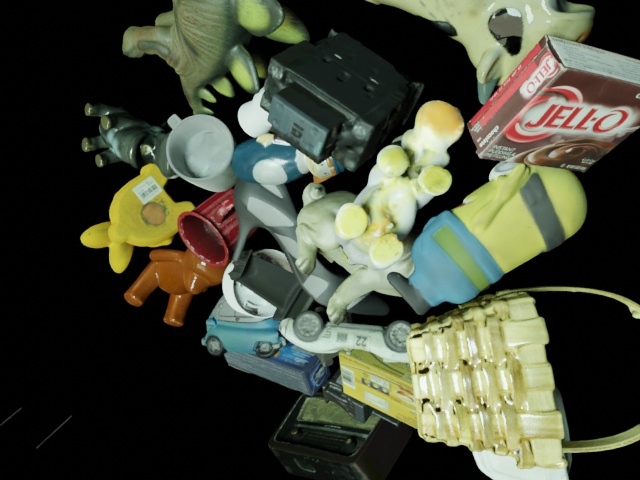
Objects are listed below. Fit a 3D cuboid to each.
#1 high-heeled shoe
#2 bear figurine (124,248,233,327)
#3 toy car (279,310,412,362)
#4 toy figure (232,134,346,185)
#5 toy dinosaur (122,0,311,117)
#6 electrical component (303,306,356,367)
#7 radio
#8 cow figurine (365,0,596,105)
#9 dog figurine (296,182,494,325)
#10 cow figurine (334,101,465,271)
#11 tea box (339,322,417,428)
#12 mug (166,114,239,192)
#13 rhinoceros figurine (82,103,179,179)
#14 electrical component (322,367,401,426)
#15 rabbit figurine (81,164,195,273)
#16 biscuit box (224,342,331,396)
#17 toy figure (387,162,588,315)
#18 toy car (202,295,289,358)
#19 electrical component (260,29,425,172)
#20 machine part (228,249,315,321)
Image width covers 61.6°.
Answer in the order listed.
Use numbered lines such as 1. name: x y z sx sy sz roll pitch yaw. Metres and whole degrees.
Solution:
1. high-heeled shoe: -0.001 -0.002 0.697 0.249 0.086 0.145 22 98 -8
2. bear figurine: -0.214 0.065 0.879 0.120 0.132 0.196 38 153 -31
3. toy car: 0.047 0.125 0.690 0.202 0.056 0.073 4 171 9
4. toy figure: -0.022 -0.091 0.599 0.155 0.058 0.064 -1 167 25
5. toy dinosaur: -0.098 -0.265 0.498 0.199 0.105 0.470 28 149 9
6. electrical component: 0.012 0.137 0.780 0.045 0.078 0.102 44 154 40
7. radio: 0.026 0.324 0.885 0.230 0.131 0.073 -15 115 48
8. cow figurine: 0.104 -0.187 0.397 0.195 0.085 0.127 29 133 15
9. dog figurine: 0.082 -0.006 0.585 0.191 0.121 0.172 -21 110 33
10. cow figurine: 0.077 -0.049 0.511 0.068 0.167 0.098 35 170 4
11. tea box: 0.116 0.193 0.738 0.170 0.068 0.098 19 136 27
12. mug: -0.144 -0.106 0.677 0.110 0.081 0.107 39 176 13
13. rhinoceros figurine: -0.256 -0.136 0.748 0.191 0.112 0.073 29 112 39
14. electrical component: 0.070 0.234 0.812 0.119 0.075 0.047 22 137 32
15. rabbit figurine: -0.288 -0.025 0.861 0.121 0.162 0.173 45 161 -20
16. biscuit box: -0.080 0.203 0.930 0.203 0.059 0.062 10 129 36
17. toy figure: 0.146 -0.001 0.476 0.089 0.180 0.082 45 -173 -12
18. toy car: -0.116 0.125 0.862 0.162 0.109 0.102 -1 105 32
19. electrical component: 0.015 -0.127 0.489 0.115 0.134 0.058 34 140 11
20. machine part: -0.064 0.065 0.752 0.138 0.084 0.039 37 179 -24
